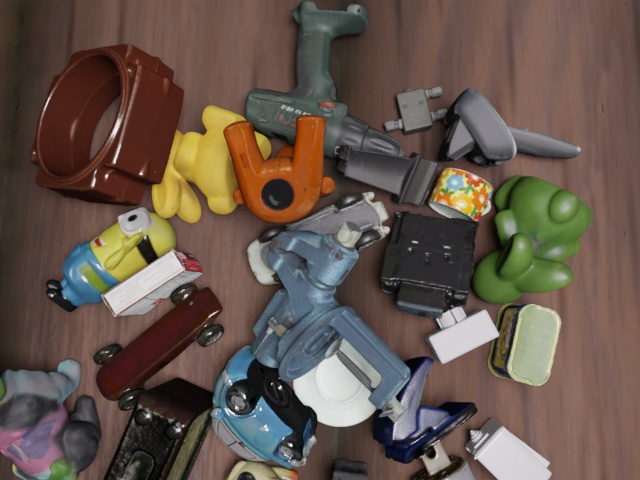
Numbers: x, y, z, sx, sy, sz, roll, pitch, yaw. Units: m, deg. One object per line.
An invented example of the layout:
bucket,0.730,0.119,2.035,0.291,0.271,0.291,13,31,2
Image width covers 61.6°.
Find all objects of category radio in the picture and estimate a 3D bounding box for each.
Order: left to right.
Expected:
radio,-0.214,0.296,0.671,0.073,0.131,0.229,21,83,8

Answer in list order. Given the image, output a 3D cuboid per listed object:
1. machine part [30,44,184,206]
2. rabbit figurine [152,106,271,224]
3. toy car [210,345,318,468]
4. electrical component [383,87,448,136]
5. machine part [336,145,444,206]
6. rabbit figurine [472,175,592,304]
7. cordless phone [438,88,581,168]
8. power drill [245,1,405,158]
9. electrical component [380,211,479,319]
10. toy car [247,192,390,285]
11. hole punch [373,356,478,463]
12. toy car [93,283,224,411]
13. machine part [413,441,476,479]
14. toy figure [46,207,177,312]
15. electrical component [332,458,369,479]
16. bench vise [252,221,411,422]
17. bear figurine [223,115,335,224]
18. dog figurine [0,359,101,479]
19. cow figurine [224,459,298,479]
machine part,-0.291,-0.153,0.722,0.201,0.087,0.201,7,83,34
rabbit figurine,-0.174,-0.104,0.751,0.173,0.122,0.162,17,93,20
toy car,-0.083,0.226,0.697,0.103,0.109,0.161,-39,93,21
electrical component,0.134,-0.186,0.773,0.094,0.021,0.063,-14,81,4
machine part,0.088,-0.090,0.716,0.139,0.039,0.084,16,123,-13
rabbit figurine,0.267,0.017,0.685,0.121,0.159,0.170,32,100,-2
cordless phone,0.254,-0.129,0.696,0.184,0.146,0.088,13,96,4
power drill,0.018,-0.220,0.760,0.232,0.086,0.207,10,93,8
electrical component,0.141,0.034,0.701,0.115,0.058,0.134,7,65,16
toy car,-0.002,-0.002,0.739,0.202,0.056,0.073,-23,80,-2
hole punch,0.113,0.209,0.668,0.116,0.142,0.092,-35,83,-16
toy car,-0.217,0.143,0.733,0.202,0.053,0.089,-40,67,-1
machine part,0.185,0.364,0.664,0.079,0.079,0.243,-25,82,0
toy figure,-0.283,0.027,0.738,0.180,0.089,0.082,-40,57,-3
electrical component,0.031,0.346,0.678,0.048,0.074,0.119,7,78,5
bench vise,0.023,0.102,0.637,0.241,0.128,0.223,44,104,24
bear figurine,-0.040,-0.088,0.675,0.120,0.196,0.131,-4,104,6
dog figurine,-0.378,0.225,0.649,0.108,0.219,0.191,-25,81,3
cow figurine,-0.112,0.375,0.679,0.127,0.085,0.195,20,86,0
